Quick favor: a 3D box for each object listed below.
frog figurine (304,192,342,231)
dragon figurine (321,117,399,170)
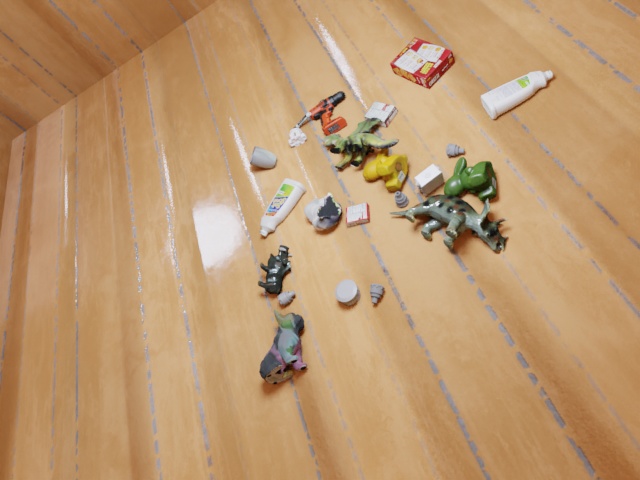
[{"bbox_3d":[0.006,-0.098,1.954,0.122,0.140,0.157,17,-21,-23],"label":"frog figurine"},{"bbox_3d":[0.164,-0.406,2.015,0.408,0.248,0.120,-6,-44,38],"label":"dragon figurine"}]
